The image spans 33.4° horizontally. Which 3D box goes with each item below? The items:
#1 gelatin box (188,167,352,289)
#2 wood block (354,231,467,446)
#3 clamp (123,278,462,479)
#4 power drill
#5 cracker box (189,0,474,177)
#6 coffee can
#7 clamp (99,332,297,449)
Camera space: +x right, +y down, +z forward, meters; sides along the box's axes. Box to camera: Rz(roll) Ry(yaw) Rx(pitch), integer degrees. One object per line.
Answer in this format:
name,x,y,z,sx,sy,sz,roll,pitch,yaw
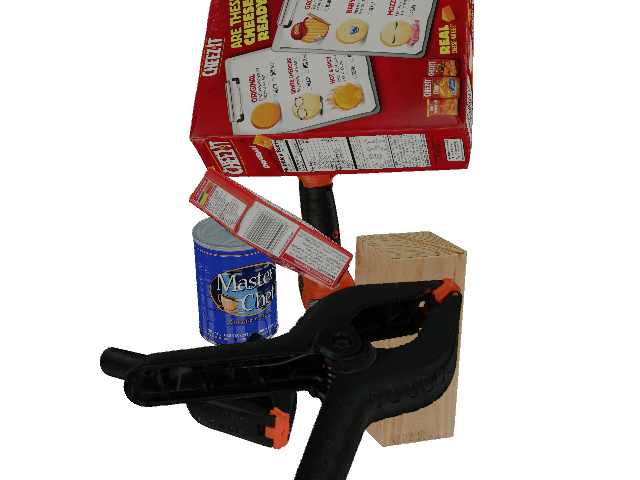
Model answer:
gelatin box,-0.032,-0.007,0.690,0.089,0.030,0.073,30,2,-35
wood block,0.091,0.102,1.138,0.090,0.206,0.091,-4,17,-21
clamp,0.011,0.067,0.487,0.171,0.039,0.120,-21,48,-28
power drill,-0.007,-0.036,1.066,0.057,0.187,0.184,-10,21,-2
cracker box,0.015,-0.135,0.859,0.214,0.164,0.072,-2,-29,12
coffee can,-0.106,0.049,1.343,0.103,0.140,0.103,-1,25,0
clamp,-0.075,0.124,0.930,0.164,0.036,0.210,-7,18,-37
